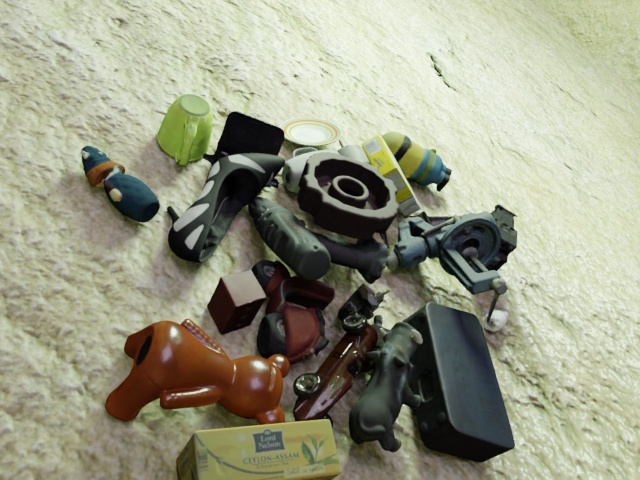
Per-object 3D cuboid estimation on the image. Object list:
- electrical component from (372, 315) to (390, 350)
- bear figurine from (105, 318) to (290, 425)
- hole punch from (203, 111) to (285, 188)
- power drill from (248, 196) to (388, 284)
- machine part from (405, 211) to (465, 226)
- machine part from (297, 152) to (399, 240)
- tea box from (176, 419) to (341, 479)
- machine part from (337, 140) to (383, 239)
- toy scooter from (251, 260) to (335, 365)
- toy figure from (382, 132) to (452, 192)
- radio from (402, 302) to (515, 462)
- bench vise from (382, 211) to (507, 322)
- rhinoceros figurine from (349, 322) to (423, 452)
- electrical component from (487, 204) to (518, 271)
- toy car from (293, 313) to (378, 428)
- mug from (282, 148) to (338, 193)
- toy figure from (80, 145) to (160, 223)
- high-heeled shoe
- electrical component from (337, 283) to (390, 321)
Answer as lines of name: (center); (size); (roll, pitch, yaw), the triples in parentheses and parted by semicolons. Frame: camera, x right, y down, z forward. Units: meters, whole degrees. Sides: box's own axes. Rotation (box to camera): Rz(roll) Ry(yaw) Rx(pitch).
electrical component: (0.108, 0.166, 0.874); (0.063, 0.021, 0.094); (20, 44, -14)
bear figurine: (-0.143, 0.176, 0.677); (0.195, 0.132, 0.120); (30, 42, -30)
hole punch: (-0.133, -0.161, 0.985); (0.142, 0.092, 0.115); (20, 88, -12)
power drill: (-0.002, -0.003, 0.896); (0.207, 0.086, 0.232); (20, 16, -29)
machine part: (0.248, -0.027, 1.104); (0.139, 0.039, 0.084); (-4, 50, -14)
machine part: (0.046, -0.074, 0.892); (0.179, 0.056, 0.179); (14, 38, -11)
tea box: (-0.073, 0.264, 0.630); (0.169, 0.098, 0.068); (5, 51, -28)
machine part: (0.081, -0.103, 1.058); (0.079, 0.079, 0.243); (0, 52, -30)
toy scooter: (-0.030, 0.108, 0.812); (0.135, 0.075, 0.184); (10, 44, -25)
toy figure: (0.206, -0.175, 1.183); (0.180, 0.089, 0.082); (24, 37, -6)
radio: (0.209, 0.215, 0.842); (0.131, 0.073, 0.230); (20, 43, -26)
bench vise: (0.234, 0.027, 0.944); (0.224, 0.128, 0.241); (-10, 32, -12)
rhinoceros figurine: (0.093, 0.202, 0.761); (0.190, 0.073, 0.112); (-56, 133, -40)
electrical component: (0.340, 0.010, 1.078); (0.058, 0.114, 0.134); (29, 42, -2)
toy car: (0.028, 0.188, 0.759); (0.053, 0.089, 0.202); (7, 32, 30)
mug: (-0.021, -0.137, 1.028); (0.107, 0.080, 0.110); (-12, 60, -29)
toy figure: (-0.317, -0.088, 0.830); (0.154, 0.064, 0.058); (38, 81, 12)
high-heeled shoe: (-0.134, -0.058, 0.860); (0.249, 0.086, 0.145); (-31, 48, -18)
electrical component: (0.068, 0.104, 0.859); (0.045, 0.102, 0.078); (39, 68, 12)
